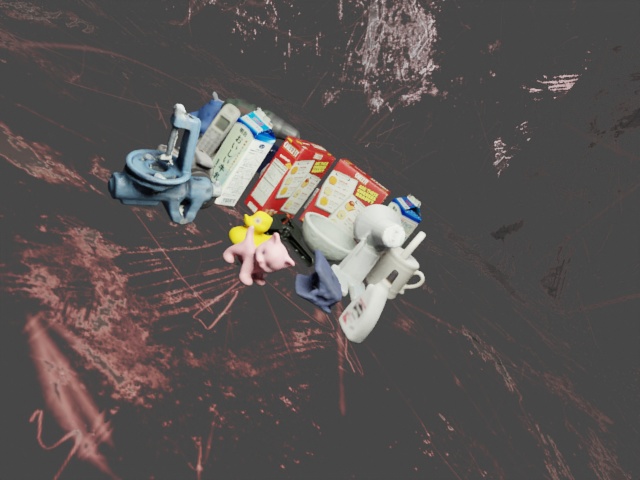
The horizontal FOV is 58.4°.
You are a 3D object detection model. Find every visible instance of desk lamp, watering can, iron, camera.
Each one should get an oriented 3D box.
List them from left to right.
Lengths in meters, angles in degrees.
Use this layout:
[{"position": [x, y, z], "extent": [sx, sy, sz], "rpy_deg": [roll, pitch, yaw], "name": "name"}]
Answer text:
[{"position": [-0.285, -0.140, 1.253], "extent": [0.144, 0.100, 0.136], "rpy_deg": [18, 25, -44], "name": "camera"}, {"position": [-0.262, -0.343, 1.744], "extent": [0.259, 0.141, 0.118], "rpy_deg": [20, 24, -41], "name": "iron"}, {"position": [0.124, 0.028, 1.394], "extent": [0.118, 0.213, 0.203], "rpy_deg": [31, 18, -14], "name": "desk lamp"}, {"position": [0.207, 0.051, 1.519], "extent": [0.173, 0.194, 0.101], "rpy_deg": [32, 18, -11], "name": "watering can"}]

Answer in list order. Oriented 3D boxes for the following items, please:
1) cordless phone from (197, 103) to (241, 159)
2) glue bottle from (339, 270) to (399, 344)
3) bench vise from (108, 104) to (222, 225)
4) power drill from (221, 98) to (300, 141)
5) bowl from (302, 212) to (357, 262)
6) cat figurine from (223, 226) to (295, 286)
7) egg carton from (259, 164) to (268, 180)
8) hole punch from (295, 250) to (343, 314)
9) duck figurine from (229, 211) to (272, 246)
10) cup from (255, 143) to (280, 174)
[{"position": [-0.237, -0.239, 1.453], "extent": [0.147, 0.185, 0.094], "rpy_deg": [37, 18, 3], "name": "cordless phone"}, {"position": [0.106, 0.128, 1.174], "extent": [0.037, 0.173, 0.078], "rpy_deg": [23, 22, -35], "name": "glue bottle"}, {"position": [-0.274, -0.150, 1.102], "extent": [0.121, 0.219, 0.208], "rpy_deg": [44, 20, 26], "name": "bench vise"}, {"position": [-0.194, -0.275, 1.583], "extent": [0.229, 0.208, 0.076], "rpy_deg": [37, 18, 3], "name": "power drill"}, {"position": [0.014, 0.005, 1.476], "extent": [0.168, 0.074, 0.167], "rpy_deg": [32, 18, -12], "name": "bowl"}, {"position": [-0.114, 0.026, 1.118], "extent": [0.127, 0.117, 0.067], "rpy_deg": [46, 20, 30], "name": "cat figurine"}, {"position": [-0.127, -0.162, 1.650], "extent": [0.107, 0.069, 0.150], "rpy_deg": [31, 18, -16], "name": "egg carton"}, {"position": [0.009, 0.087, 1.232], "extent": [0.101, 0.091, 0.108], "rpy_deg": [31, 18, -14], "name": "hole punch"}, {"position": [-0.136, -0.021, 1.249], "extent": [0.105, 0.086, 0.077], "rpy_deg": [23, 22, -36], "name": "duck figurine"}, {"position": [-0.177, -0.259, 1.764], "extent": [0.092, 0.095, 0.117], "rpy_deg": [16, 26, -47], "name": "cup"}]
